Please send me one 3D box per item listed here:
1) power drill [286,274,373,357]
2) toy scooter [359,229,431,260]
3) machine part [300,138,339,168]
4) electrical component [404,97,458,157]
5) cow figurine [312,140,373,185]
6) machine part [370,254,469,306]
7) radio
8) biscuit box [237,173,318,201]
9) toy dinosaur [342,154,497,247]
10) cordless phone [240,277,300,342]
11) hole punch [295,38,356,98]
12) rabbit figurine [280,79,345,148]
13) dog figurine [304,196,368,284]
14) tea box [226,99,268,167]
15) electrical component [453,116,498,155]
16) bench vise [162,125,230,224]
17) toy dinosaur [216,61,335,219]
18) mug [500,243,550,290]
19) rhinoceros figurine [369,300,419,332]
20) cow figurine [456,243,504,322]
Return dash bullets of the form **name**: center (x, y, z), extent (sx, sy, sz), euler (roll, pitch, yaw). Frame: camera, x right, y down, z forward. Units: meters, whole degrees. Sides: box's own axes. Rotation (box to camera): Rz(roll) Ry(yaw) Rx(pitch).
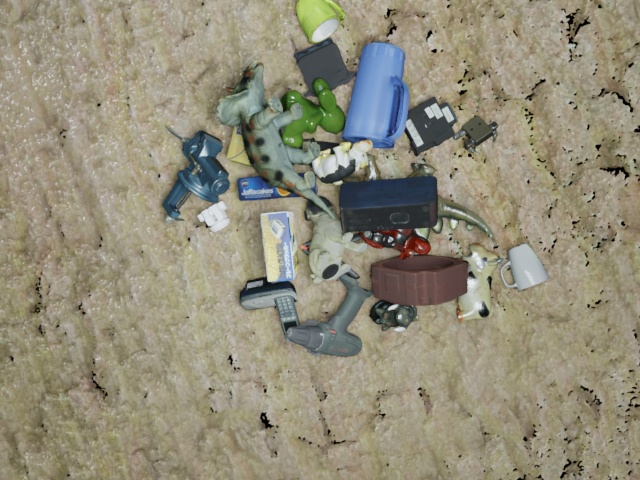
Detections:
- **power drill**: center (0.040, 0.190, 1.349), extent (0.232, 0.086, 0.207), euler (32, 76, -37)
- **toy scooter**: center (0.174, 0.001, 1.270), extent (0.184, 0.135, 0.075), euler (20, 108, 6)
- **machine part**: center (0.010, -0.227, 1.390), extent (0.139, 0.039, 0.084), euler (-1, 85, 4)
- **electrical component**: center (0.279, -0.292, 1.364), extent (0.134, 0.058, 0.115), euler (-27, 94, 3)
- **cow figurine**: center (0.060, -0.186, 1.306), extent (0.167, 0.068, 0.098), euler (-9, 102, 39)
- **machine part**: center (0.239, 0.095, 1.301), extent (0.201, 0.201, 0.087), euler (5, 104, 47)
- **radio**: center (0.159, -0.082, 1.247), extent (0.230, 0.131, 0.073), euler (-4, 124, 11)
- **biscuit box**: center (-0.109, -0.137, 1.388), extent (0.203, 0.059, 0.062), euler (-4, 93, 3)
- **toy dinosaur**: center (0.225, -0.099, 1.359), extent (0.472, 0.105, 0.198), euler (14, 101, 11)
- **cordless phone**: center (-0.122, 0.190, 1.406), extent (0.147, 0.089, 0.184), euler (-11, 112, 3)
- **hole punch**: center (0.004, -0.438, 1.362), extent (0.142, 0.092, 0.115), euler (-25, 125, 2)
- **rabbit figurine**: center (-0.014, -0.321, 1.347), extent (0.170, 0.121, 0.159), euler (0, 129, -22)
- **dog figurine**: center (0.000, -0.004, 1.353), extent (0.172, 0.121, 0.191), euler (-42, 51, -2)
- **tea box**: center (-0.177, -0.274, 1.365), extent (0.068, 0.098, 0.169), euler (16, 96, 1)
- **electrical component**: center (0.403, -0.267, 1.369), extent (0.102, 0.045, 0.078), euler (-41, 63, 1)
- **bench vise**: center (-0.329, -0.151, 1.355), extent (0.224, 0.128, 0.240), euler (46, 105, 24)
- **toy dinosaur**: center (-0.113, -0.212, 1.262), extent (0.192, 0.131, 0.404), euler (-8, 109, 37)
- **mug**: center (0.511, 0.069, 1.370), extent (0.110, 0.080, 0.107), euler (-21, 80, 10)
- **rhinoceros figurine**: center (0.181, 0.180, 1.335), extent (0.112, 0.190, 0.073), euler (-13, 90, -16)
- **cow figurine**: center (0.403, 0.105, 1.369), extent (0.127, 0.085, 0.194), euler (-5, 91, 9)
